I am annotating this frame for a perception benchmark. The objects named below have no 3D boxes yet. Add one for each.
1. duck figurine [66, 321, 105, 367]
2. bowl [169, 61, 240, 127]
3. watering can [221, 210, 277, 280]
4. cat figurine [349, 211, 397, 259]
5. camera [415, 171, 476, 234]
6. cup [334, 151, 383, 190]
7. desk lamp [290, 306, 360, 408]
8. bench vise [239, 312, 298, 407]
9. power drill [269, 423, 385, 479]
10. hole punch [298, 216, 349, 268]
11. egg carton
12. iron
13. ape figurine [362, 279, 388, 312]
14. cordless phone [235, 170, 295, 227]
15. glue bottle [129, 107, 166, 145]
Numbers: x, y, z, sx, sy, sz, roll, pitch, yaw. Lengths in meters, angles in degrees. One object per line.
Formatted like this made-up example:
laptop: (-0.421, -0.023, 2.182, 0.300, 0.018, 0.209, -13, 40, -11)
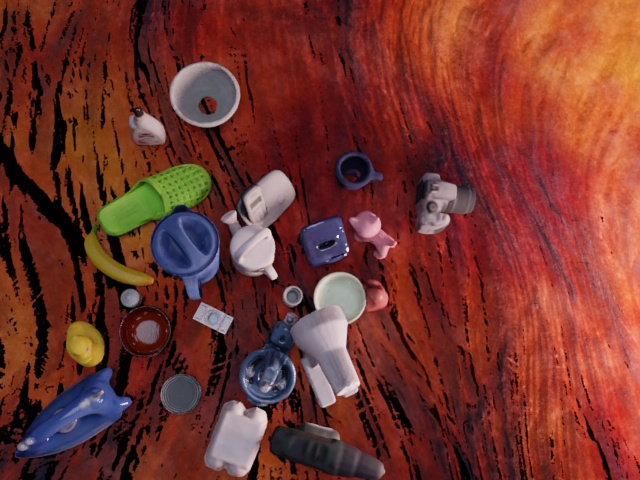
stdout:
duck figurine: (-0.517, 0.224, 1.240, 0.077, 0.086, 0.104, -25, 82, -11)
bowl: (-0.277, -0.342, 1.393, 0.167, 0.074, 0.167, 1, 78, -6)
watering can: (-0.156, 0.014, 1.272, 0.173, 0.194, 0.101, 30, 76, 0)
cat figurine: (0.127, -0.021, 1.352, 0.128, 0.117, 0.067, 38, 77, 2)
camera: (0.308, -0.090, 1.397, 0.137, 0.100, 0.143, 7, 77, -5)
cup: (0.089, -0.156, 1.387, 0.118, 0.095, 0.092, 13, 77, -4)
desk lamp: (0.021, 0.253, 1.233, 0.118, 0.213, 0.203, -23, 82, -11)
bench vise: (-0.108, 0.252, 1.214, 0.121, 0.219, 0.207, 5, 78, -5)
power drill: (0.008, 0.438, 1.195, 0.229, 0.208, 0.076, 15, 77, -3)
hole punch: (0.012, 0.005, 1.347, 0.109, 0.091, 0.101, -20, 81, -10)
egg carton: (-0.181, 0.432, 1.245, 0.107, 0.069, 0.150, 19, 77, -2)
iron: (-0.531, 0.376, 1.178, 0.258, 0.141, 0.118, -35, 84, -12)
ape figurine: (0.126, 0.131, 1.333, 0.076, 0.092, 0.078, 32, 76, 1)
cordless phone: (-0.124, -0.104, 1.305, 0.094, 0.185, 0.148, 41, 77, 3)
glue bottle: (-0.403, -0.264, 1.311, 0.078, 0.173, 0.037, -6, 79, -7)
